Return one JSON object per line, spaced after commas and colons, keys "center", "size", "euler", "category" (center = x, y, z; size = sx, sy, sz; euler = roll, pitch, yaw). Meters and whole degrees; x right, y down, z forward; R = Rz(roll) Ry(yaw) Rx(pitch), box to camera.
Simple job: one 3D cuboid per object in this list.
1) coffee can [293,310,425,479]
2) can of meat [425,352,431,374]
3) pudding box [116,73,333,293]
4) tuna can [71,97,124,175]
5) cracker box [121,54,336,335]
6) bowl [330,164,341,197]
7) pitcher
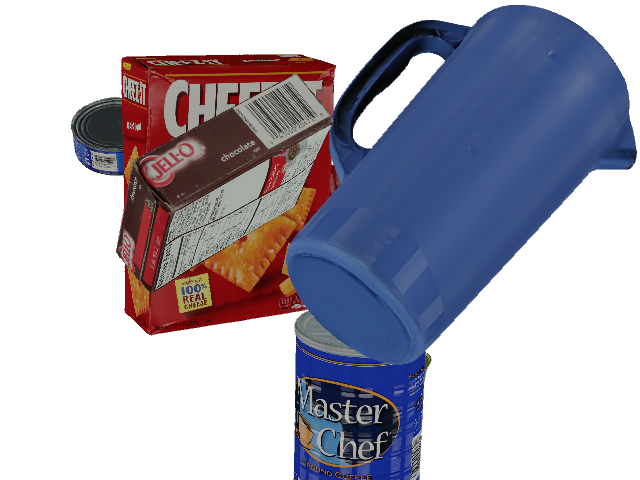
{"center": [0.030, 0.131, 0.836], "size": [0.103, 0.140, 0.103], "euler": [1, 16, 0], "category": "coffee can"}
{"center": [0.084, 0.179, 1.212], "size": [0.057, 0.084, 0.102], "euler": [15, 25, 15], "category": "can of meat"}
{"center": [-0.053, -0.030, 0.577], "size": [0.113, 0.039, 0.090], "euler": [-31, -17, -30], "category": "pudding box"}
{"center": [-0.197, -0.101, 1.036], "size": [0.086, 0.034, 0.086], "euler": [2, 42, -2], "category": "tuna can"}
{"center": [-0.074, -0.041, 0.872], "size": [0.163, 0.214, 0.072], "euler": [-6, 19, -28], "category": "cracker box"}
{"center": [0.076, -0.026, 1.004], "size": [0.162, 0.055, 0.162], "euler": [3, 25, -1], "category": "bowl"}
{"center": [0.081, -0.043, 0.713], "size": [0.242, 0.145, 0.149], "euler": [-46, 29, -25], "category": "pitcher"}
